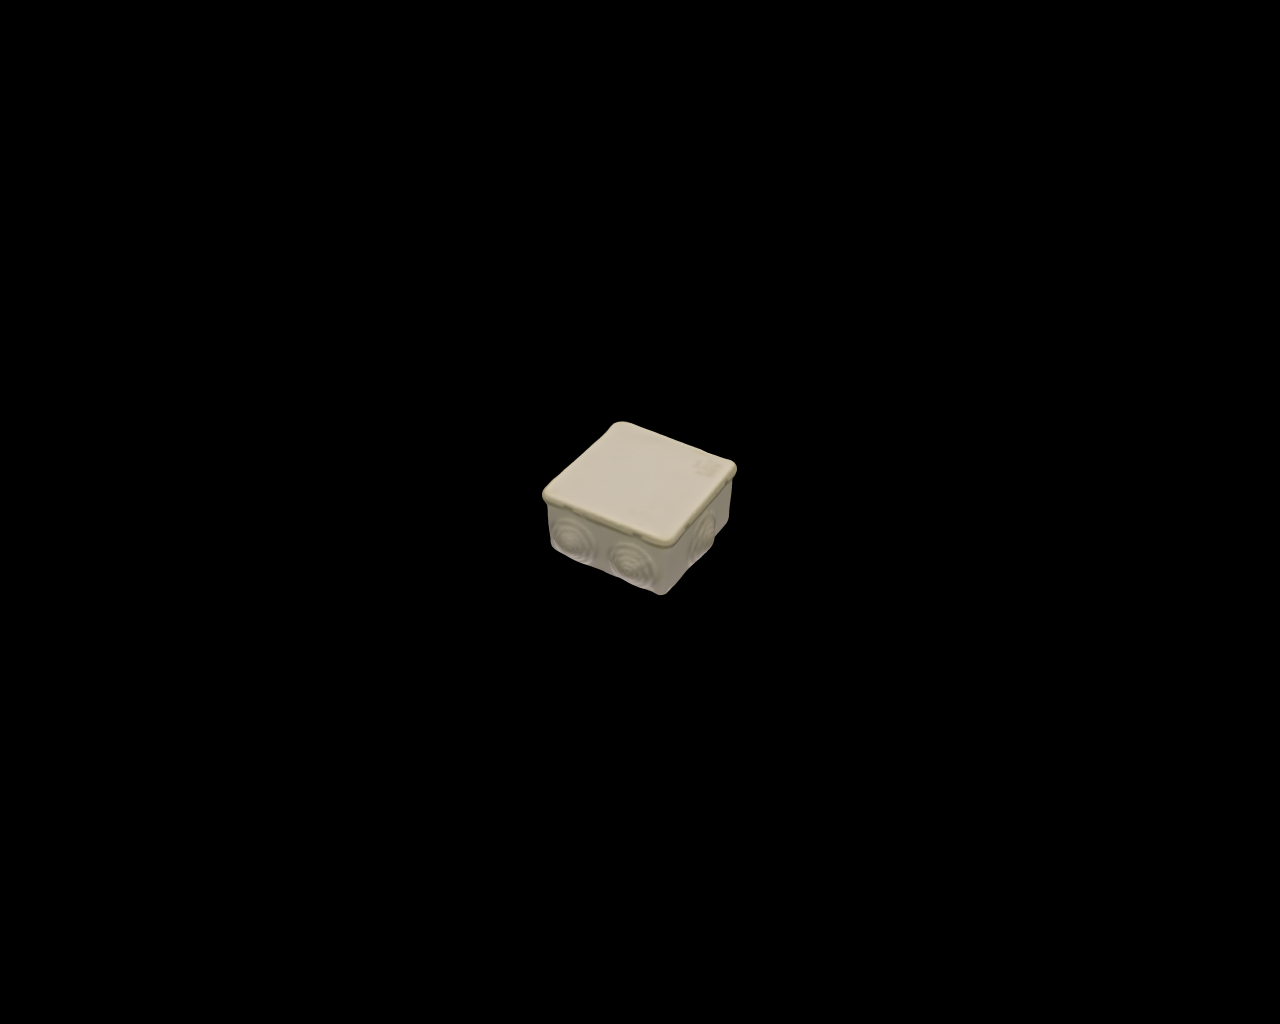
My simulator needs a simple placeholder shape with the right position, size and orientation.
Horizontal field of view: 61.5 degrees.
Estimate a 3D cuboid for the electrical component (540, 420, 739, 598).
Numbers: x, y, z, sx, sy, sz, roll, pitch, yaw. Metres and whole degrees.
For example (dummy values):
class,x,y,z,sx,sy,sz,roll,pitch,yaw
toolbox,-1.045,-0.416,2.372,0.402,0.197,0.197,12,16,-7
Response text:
class,x,y,z,sx,sy,sz,roll,pitch,yaw
electrical component,0.001,-0.003,0.650,0.100,0.048,0.100,22,45,23
